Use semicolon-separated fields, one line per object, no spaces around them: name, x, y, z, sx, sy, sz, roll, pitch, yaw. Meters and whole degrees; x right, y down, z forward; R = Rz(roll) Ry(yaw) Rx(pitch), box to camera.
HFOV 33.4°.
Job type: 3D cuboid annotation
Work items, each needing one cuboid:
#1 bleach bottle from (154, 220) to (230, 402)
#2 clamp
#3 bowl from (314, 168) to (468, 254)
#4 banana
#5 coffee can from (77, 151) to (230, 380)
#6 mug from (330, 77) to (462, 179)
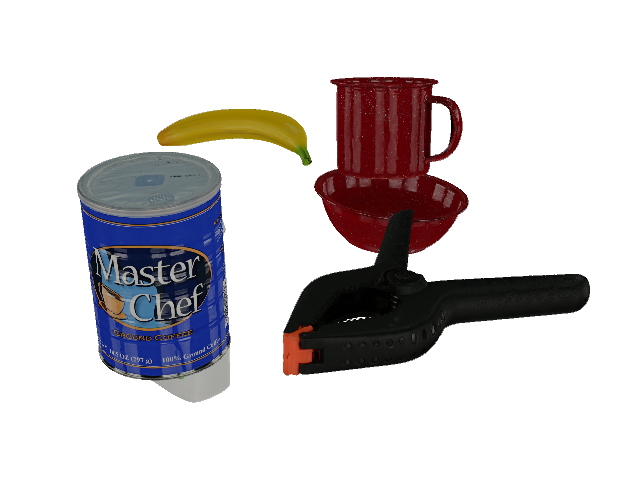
bleach bottle;-0.141;0.039;1.111;0.067;0.251;0.103;-21;33;-40
clamp;0.049;0.033;0.697;0.209;0.036;0.165;-18;30;-34
bowl;0.072;-0.027;1.119;0.162;0.055;0.162;5;22;-2
banana;-0.098;-0.133;1.297;0.198;0.037;0.069;7;40;15
coffee can;-0.121;0.017;0.795;0.103;0.140;0.103;-1;27;0
mug;0.066;-0.097;0.919;0.117;0.081;0.093;5;13;23
